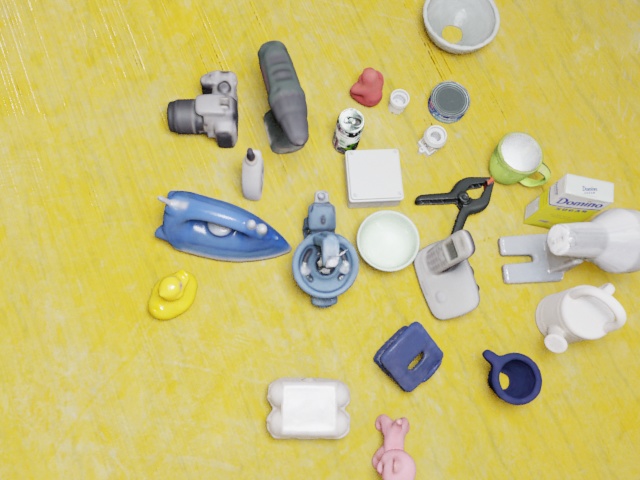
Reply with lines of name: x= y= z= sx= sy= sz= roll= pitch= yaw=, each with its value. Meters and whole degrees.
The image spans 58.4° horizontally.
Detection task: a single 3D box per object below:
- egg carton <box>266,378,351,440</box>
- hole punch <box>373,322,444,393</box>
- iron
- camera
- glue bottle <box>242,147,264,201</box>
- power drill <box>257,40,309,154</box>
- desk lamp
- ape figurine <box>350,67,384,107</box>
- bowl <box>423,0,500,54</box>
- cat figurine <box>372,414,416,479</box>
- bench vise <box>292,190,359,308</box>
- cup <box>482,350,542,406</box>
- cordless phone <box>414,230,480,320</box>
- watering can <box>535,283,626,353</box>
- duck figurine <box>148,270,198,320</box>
egg carton: x=-0.020 y=0.301 z=1.025 sx=0.150 sy=0.069 sz=0.107 roll=1 pitch=75 yaw=-4
hole punch: x=0.169 y=0.215 z=1.051 sx=0.101 sy=0.091 sz=0.109 roll=44 pitch=77 yaw=7
iron: x=-0.176 y=-0.030 z=1.061 sx=0.258 sy=0.141 sz=0.119 roll=13 pitch=75 yaw=-1
camera: x=-0.232 y=-0.265 z=1.139 sx=0.137 sy=0.101 sz=0.143 roll=-1 pitch=75 yaw=-5
glue bottle: x=-0.127 y=-0.135 z=1.076 sx=0.037 sy=0.173 sz=0.078 roll=7 pitch=75 yaw=-2
power drill: x=-0.066 y=-0.249 z=1.093 sx=0.075 sy=0.208 sz=0.229 roll=-14 pitch=77 yaw=-8
desk lamp: x=0.470 y=0.016 z=1.064 sx=0.203 sy=0.213 sz=0.118 roll=-4 pitch=76 yaw=-5
ape figurine: x=0.101 y=-0.325 z=1.186 sx=0.078 sy=0.092 sz=0.076 roll=-16 pitch=77 yaw=-8
bowl: x=0.300 y=-0.470 z=1.249 sx=0.167 sy=0.074 sz=0.167 roll=1 pitch=75 yaw=-4
cat figurine: x=0.133 y=0.372 z=0.994 sx=0.067 sy=0.117 sz=0.128 roll=5 pitch=75 yaw=-3
bench vise: x=-0.002 y=0.007 z=1.025 sx=0.121 sy=0.219 sz=0.207 roll=-19 pitch=78 yaw=-9
cup: x=0.336 y=0.248 z=1.054 sx=0.117 sy=0.095 sz=0.092 roll=41 pitch=76 yaw=6
cordless phone: x=0.247 y=0.062 z=1.049 sx=0.094 sy=0.185 sz=0.147 roll=-19 pitch=77 yaw=-9
watering can: x=0.477 y=0.139 z=1.043 sx=0.101 sy=0.194 sz=0.173 roll=28 pitch=75 yaw=3
duck figurine: x=-0.274 y=0.097 z=1.049 sx=0.077 sy=0.086 sz=0.105 roll=40 pitch=76 yaw=6
